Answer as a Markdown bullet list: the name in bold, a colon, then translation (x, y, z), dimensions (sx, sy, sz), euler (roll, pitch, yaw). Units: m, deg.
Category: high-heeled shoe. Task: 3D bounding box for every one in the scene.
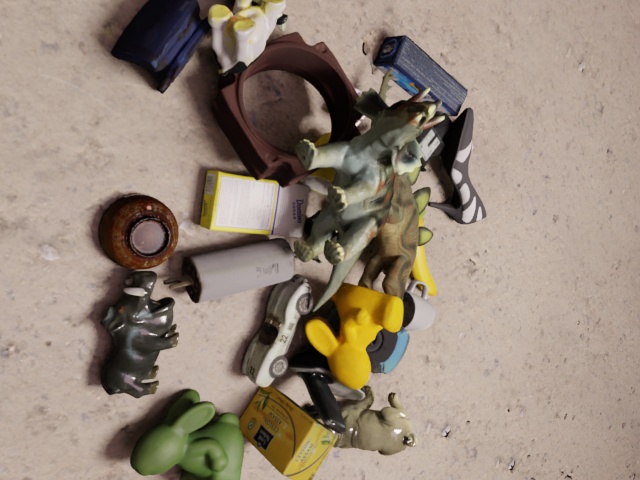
- **high-heeled shoe**: translation (0.318, -0.143, 1.115), dimensions (0.145, 0.086, 0.248), euler (6, 121, -15)

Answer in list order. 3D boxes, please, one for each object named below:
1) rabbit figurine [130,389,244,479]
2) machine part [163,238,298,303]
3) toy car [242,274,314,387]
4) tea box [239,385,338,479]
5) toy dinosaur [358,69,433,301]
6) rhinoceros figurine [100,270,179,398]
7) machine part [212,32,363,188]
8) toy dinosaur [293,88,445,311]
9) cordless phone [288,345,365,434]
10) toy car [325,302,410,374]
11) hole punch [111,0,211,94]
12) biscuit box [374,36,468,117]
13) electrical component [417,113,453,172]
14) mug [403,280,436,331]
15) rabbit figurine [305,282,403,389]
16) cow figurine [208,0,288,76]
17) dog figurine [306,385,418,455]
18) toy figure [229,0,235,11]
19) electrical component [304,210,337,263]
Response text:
- **rabbit figurine**: translation (-0.206, 0.326, 0.847), dimensions (0.170, 0.121, 0.159), euler (22, 80, -39)
- **machine part**: translation (-0.129, 0.047, 0.869), dimensions (0.243, 0.079, 0.079), euler (-11, 106, -32)
- **toy car**: translation (-0.073, 0.154, 0.932), dimensions (0.056, 0.074, 0.201), euler (25, 85, -36)
- **tea box**: translation (-0.061, 0.326, 0.919), dimensions (0.068, 0.170, 0.098), euler (43, 73, -35)
- **toy dinosaur**: translation (0.128, -0.063, 0.995), dimensions (0.198, 0.105, 0.470), euler (-37, 127, -47)
- **rhinoceros figurine**: translation (-0.268, 0.138, 0.795), dimensions (0.112, 0.073, 0.190), euler (15, 99, -17)
- **machine part**: translation (-0.046, -0.200, 0.828), dimensions (0.201, 0.087, 0.201), euler (-33, 95, -23)
- **toy dinosaur**: translation (0.062, -0.064, 0.818), dimensions (0.192, 0.131, 0.404), euler (-27, 148, -29)
- **cordless phone**: translation (0.030, 0.278, 0.960), dimensions (0.089, 0.184, 0.146), euler (-45, 123, 9)
- **toy car**: translation (0.081, 0.184, 1.025), dimensions (0.162, 0.103, 0.109), euler (27, 76, 5)
- **hole punch**: translation (-0.212, -0.272, 0.728), dimensions (0.092, 0.116, 0.142), euler (39, 77, -26)
- **biscuit box**: translation (0.197, -0.311, 1.033), dimensions (0.202, 0.059, 0.062), euler (26, 85, -36)
- **electrical component**: translation (0.210, -0.202, 1.072), dimensions (0.074, 0.048, 0.119), euler (43, 75, -33)
- **mug**: translation (0.196, 0.139, 1.121), dimensions (0.107, 0.081, 0.109), euler (21, 84, -47)
- **rabbit figurine**: translation (0.055, 0.164, 0.919), dimensions (0.162, 0.122, 0.173), euler (12, 87, 4)
- **cow figurine**: translation (-0.089, -0.299, 0.745), dimensions (0.167, 0.068, 0.098), euler (-58, 171, -35)
- **dog figurine**: translation (0.068, 0.368, 1.023), dimensions (0.190, 0.172, 0.121), euler (-6, 93, -41)
- **toy figure**: translation (-0.110, -0.353, 0.812), dimensions (0.058, 0.064, 0.154), euler (-13, 118, -72)
- **electrical component**: translation (-0.003, -0.003, 0.941), dimensions (0.045, 0.102, 0.078), euler (-36, 90, -22)
